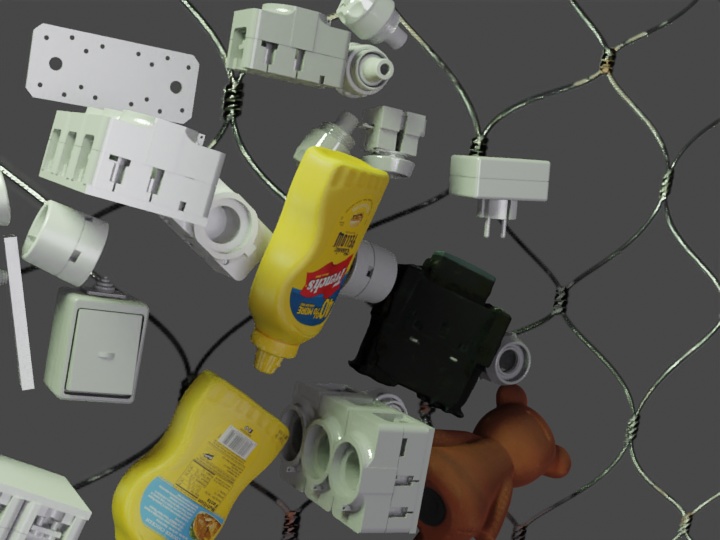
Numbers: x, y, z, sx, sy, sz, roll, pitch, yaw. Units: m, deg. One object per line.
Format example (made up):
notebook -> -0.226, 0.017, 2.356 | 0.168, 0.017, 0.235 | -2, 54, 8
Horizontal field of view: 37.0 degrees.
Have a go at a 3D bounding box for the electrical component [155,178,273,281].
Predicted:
electrical component -> -0.119, -0.039, 0.878 | 0.050, 0.056, 0.089 | -49, 117, -13

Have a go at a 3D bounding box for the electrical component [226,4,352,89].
electrical component -> -0.058, -0.186, 0.889 | 0.089, 0.050, 0.055 | 7, 95, -29

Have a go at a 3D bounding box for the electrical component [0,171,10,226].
electrical component -> -0.290, -0.050, 0.790 | 0.055, 0.045, 0.045 | -12, 104, -26

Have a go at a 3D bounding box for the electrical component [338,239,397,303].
electrical component -> 0.000, 0.000, 0.951 | 0.047, 0.055, 0.055 | 18, 90, -33

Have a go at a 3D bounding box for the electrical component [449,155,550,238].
electrical component -> 0.130, -0.067, 1.012 | 0.083, 0.047, 0.075 | 0, 98, -28

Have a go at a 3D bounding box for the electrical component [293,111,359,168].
electrical component -> -0.025, -0.108, 0.924 | 0.043, 0.043, 0.062 | 40, 77, -28

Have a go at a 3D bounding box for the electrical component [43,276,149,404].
electrical component -> -0.205, 0.053, 0.844 | 0.062, 0.061, 0.096 | 8, 94, -29

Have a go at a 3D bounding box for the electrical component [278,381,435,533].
electrical component -> -0.010, 0.156, 0.915 | 0.062, 0.150, 0.089 | 8, 95, -31

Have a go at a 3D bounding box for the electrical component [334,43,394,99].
electrical component -> 0.006, -0.171, 0.920 | 0.048, 0.062, 0.048 | -5, 101, -28

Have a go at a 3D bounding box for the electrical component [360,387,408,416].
electrical component -> 0.023, 0.133, 0.980 | 0.043, 0.062, 0.043 | -5, 101, -28

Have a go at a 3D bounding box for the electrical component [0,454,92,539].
electrical component -> -0.291, 0.172, 0.801 | 0.150, 0.089, 0.061 | 28, 85, -29

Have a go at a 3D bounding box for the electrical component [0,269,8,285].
electrical component -> -0.303, 0.005, 0.794 | 0.081, 0.043, 0.043 | 1, 98, -29

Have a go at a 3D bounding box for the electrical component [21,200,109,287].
electrical component -> -0.227, -0.022, 0.825 | 0.047, 0.055, 0.055 | 26, 86, -25

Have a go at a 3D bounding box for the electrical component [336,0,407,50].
electrical component -> 0.014, -0.216, 0.927 | 0.062, 0.043, 0.043 | 37, 80, -29

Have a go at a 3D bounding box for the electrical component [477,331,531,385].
electrical component -> 0.131, 0.083, 1.034 | 0.066, 0.055, 0.048 | -30, 111, -21

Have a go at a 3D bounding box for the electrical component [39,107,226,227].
electrical component -> -0.170, -0.081, 0.789 | 0.089, 0.150, 0.061 | 16, 91, -29

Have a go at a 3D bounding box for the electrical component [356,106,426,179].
electrical component -> 0.027, -0.111, 0.951 | 0.066, 0.048, 0.055 | 9, 86, -29
